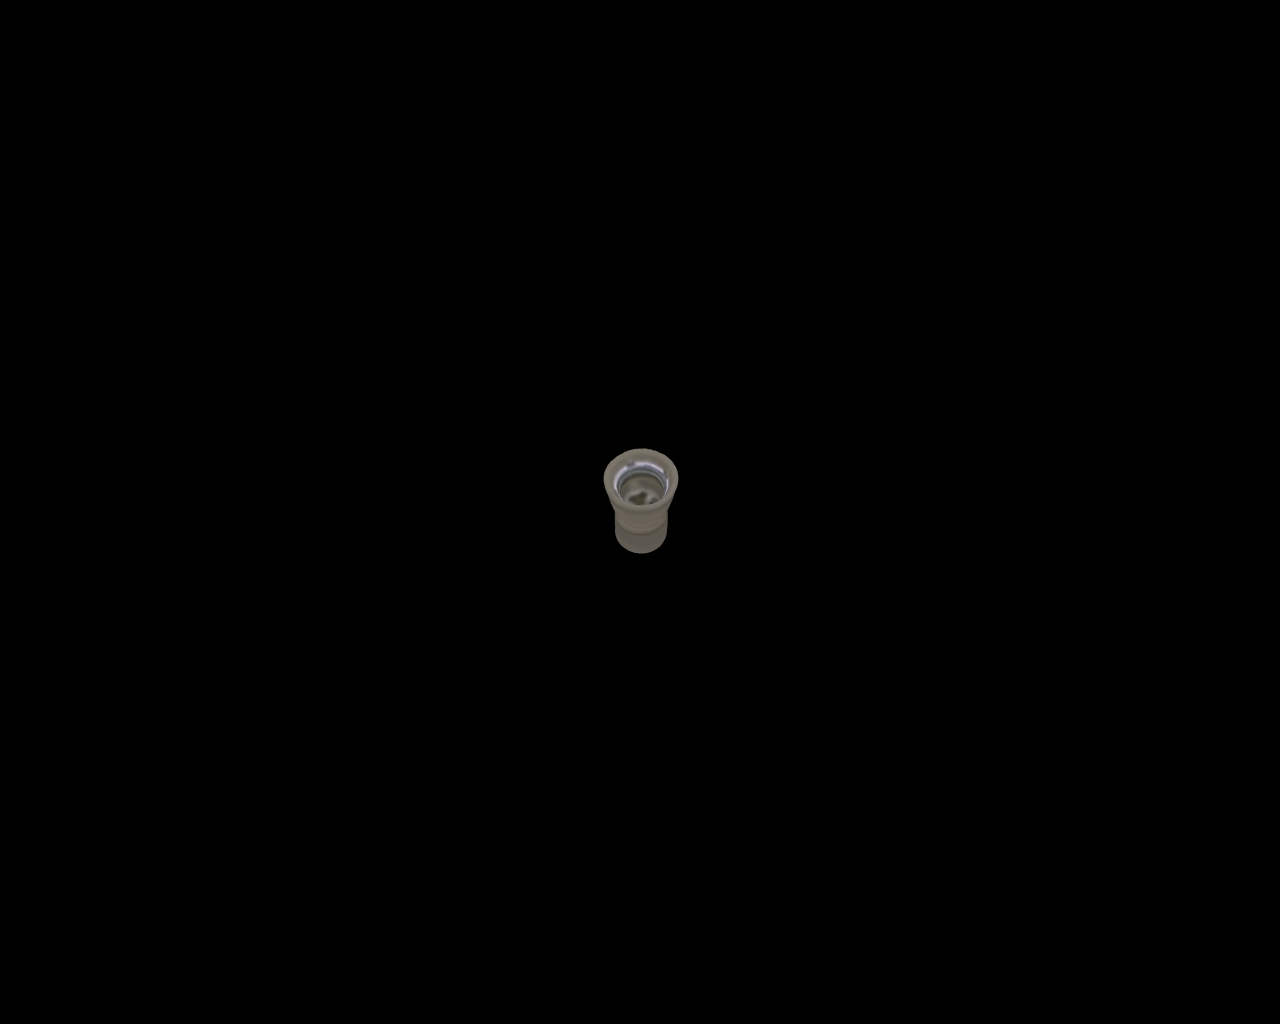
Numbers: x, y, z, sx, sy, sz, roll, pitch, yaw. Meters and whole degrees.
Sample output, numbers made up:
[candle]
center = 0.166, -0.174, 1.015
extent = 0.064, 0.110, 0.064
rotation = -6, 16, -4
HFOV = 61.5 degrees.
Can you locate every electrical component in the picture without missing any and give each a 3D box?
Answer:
[electrical component]
center = 0.001, -0.003, 0.650
extent = 0.044, 0.044, 0.065
rotation = 0, -34, 0
